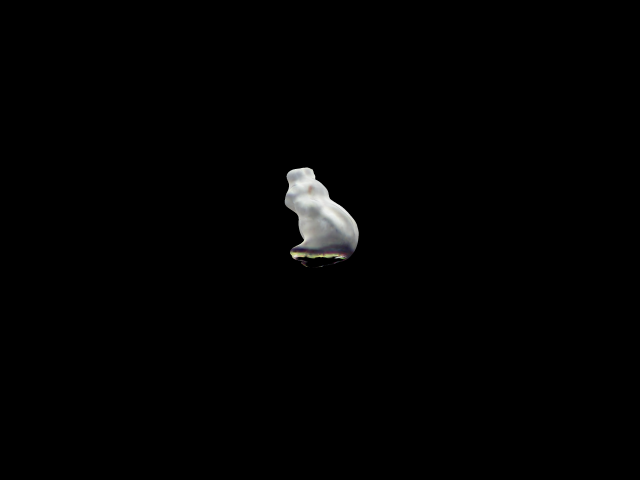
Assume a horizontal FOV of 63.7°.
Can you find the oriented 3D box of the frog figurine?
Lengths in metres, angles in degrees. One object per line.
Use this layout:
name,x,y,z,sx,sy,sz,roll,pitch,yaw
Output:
frog figurine,0.003,-0.043,0.850,0.122,0.161,0.136,-9,-17,33
